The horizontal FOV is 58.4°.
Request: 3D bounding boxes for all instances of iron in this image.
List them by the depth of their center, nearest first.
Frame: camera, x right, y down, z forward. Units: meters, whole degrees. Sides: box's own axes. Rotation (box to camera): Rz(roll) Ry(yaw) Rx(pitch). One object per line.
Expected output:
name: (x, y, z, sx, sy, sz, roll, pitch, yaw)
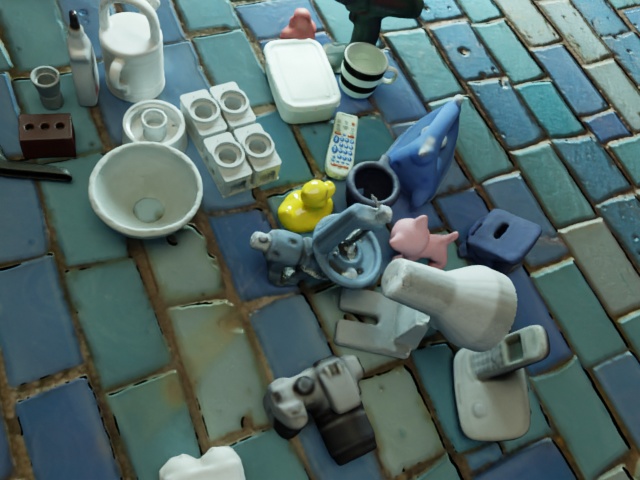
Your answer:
iron: (0.206, -0.188, 1.033, 0.118, 0.141, 0.259, 32, 60, 4)

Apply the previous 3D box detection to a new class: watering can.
watering can: (-0.312, -0.334, 0.948, 0.101, 0.194, 0.173, -4, 65, -16)

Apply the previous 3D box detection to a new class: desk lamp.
desk lamp: (0.145, 0.100, 0.828, 0.203, 0.213, 0.118, 12, 61, -8)

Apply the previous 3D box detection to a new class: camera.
camera: (0.012, 0.240, 0.788, 0.143, 0.100, 0.136, -18, 69, -22)

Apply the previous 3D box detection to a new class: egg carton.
egg carton: (-0.140, 0.341, 0.716, 0.107, 0.069, 0.150, -8, 66, -18)

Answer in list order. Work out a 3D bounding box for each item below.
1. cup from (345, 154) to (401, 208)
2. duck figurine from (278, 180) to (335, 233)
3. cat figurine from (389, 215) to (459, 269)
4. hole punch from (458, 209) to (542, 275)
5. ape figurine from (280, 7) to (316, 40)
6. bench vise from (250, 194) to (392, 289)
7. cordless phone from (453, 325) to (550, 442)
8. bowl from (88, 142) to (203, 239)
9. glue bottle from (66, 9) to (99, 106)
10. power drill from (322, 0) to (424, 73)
cup: (0.084, -0.083, 0.975, 0.091, 0.095, 0.118, 25, 60, 0)
duck figurine: (-0.018, -0.063, 0.944, 0.105, 0.086, 0.077, -28, 73, -25)
cat figurine: (0.164, 0.000, 0.939, 0.128, 0.117, 0.067, 2, 63, -13)
hole punch: (0.311, 0.000, 0.992, 0.101, 0.091, 0.109, 41, 61, 9)
ape figurine: (-0.038, -0.412, 1.115, 0.078, 0.092, 0.076, -14, 68, -20)
bench vise: (0.011, 0.014, 0.835, 0.208, 0.219, 0.121, -9, 66, -18)
cordless phone: (0.270, 0.206, 0.822, 0.094, 0.185, 0.147, 3, 63, -12)
bowl: (-0.267, -0.065, 0.889, 0.167, 0.074, 0.167, 6, 62, -11)
glue bottle: (-0.385, -0.298, 0.923, 0.037, 0.173, 0.078, -5, 65, -16)
power drill: (0.070, -0.414, 1.076, 0.230, 0.208, 0.075, -7, 65, -17)
